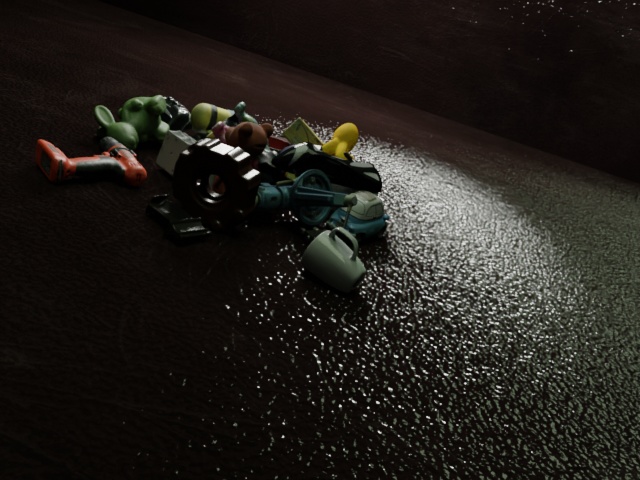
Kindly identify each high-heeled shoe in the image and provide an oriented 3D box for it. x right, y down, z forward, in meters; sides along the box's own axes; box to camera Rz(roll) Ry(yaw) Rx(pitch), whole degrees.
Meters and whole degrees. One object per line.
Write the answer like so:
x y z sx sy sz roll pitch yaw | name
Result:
0.021 -0.146 1.210 0.249 0.086 0.145 -12 53 -33 | high-heeled shoe

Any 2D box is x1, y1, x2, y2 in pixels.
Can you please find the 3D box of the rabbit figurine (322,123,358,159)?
0.046 -0.235 1.461 0.122 0.173 0.162 29 23 13 | rabbit figurine

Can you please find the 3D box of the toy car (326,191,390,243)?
0.090 -0.060 1.212 0.109 0.102 0.161 31 26 29 | toy car

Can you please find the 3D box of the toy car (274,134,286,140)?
-0.158 -0.282 1.564 0.202 0.053 0.089 5 41 -32 | toy car

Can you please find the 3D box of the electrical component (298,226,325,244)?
-0.002 -0.003 1.124 0.063 0.021 0.094 -3 28 -36 | electrical component

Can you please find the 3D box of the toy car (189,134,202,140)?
-0.315 -0.215 1.320 0.073 0.056 0.202 -5 31 -29 | toy car

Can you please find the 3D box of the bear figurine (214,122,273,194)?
-0.194 -0.182 1.153 0.132 0.195 0.120 34 27 19 | bear figurine

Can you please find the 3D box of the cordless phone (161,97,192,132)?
-0.372 -0.342 1.463 0.184 0.088 0.147 -18 41 -34 | cordless phone

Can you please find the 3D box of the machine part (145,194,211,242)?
-0.273 -0.040 1.006 0.084 0.039 0.139 -17 43 -44 | machine part

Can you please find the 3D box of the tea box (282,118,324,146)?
-0.041 -0.276 1.496 0.098 0.068 0.169 49 6 0 | tea box

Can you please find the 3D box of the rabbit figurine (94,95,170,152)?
-0.459 -0.275 1.284 0.159 0.121 0.170 14 40 1 | rabbit figurine

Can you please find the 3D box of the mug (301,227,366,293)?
0.036 0.036 0.982 0.107 0.109 0.081 41 26 15 | mug

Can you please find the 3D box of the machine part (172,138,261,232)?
-0.202 -0.105 1.036 0.179 0.179 0.056 22 28 10 | machine part

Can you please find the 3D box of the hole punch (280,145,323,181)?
-0.057 -0.188 1.357 0.116 0.092 0.142 18 52 1 | hole punch

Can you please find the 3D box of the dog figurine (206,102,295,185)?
-0.162 -0.202 1.285 0.219 0.108 0.191 50 -18 -10 | dog figurine

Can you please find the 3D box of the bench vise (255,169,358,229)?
-0.035 -0.089 1.116 0.241 0.128 0.223 9 1 43 | bench vise

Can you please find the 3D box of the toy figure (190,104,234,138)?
-0.258 -0.311 1.427 0.180 0.089 0.082 -5 3 -35 | toy figure
